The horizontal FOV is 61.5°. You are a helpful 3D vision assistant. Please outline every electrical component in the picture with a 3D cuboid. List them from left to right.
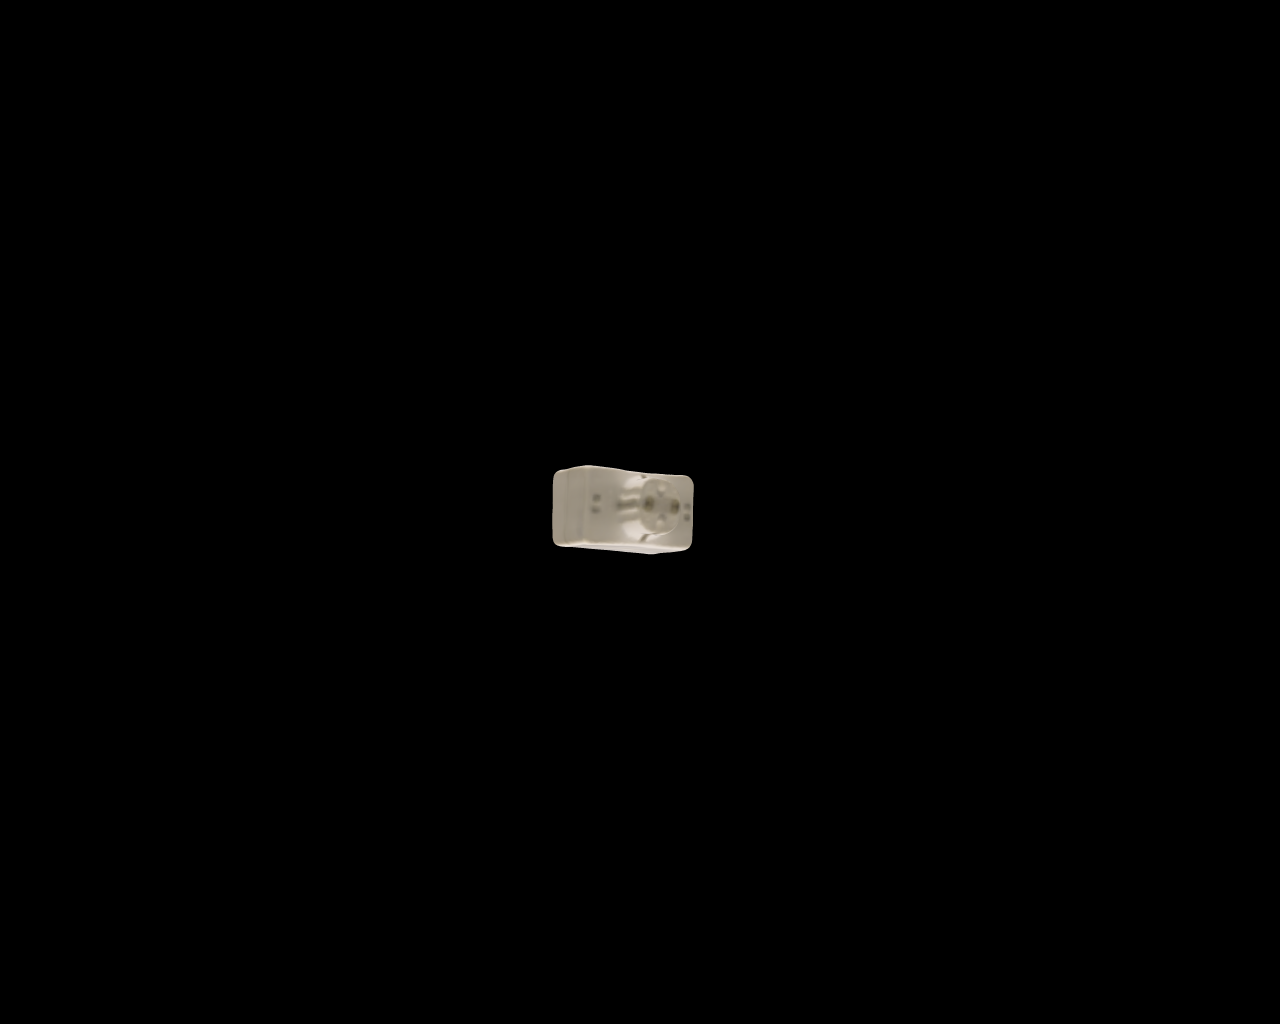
[{"bbox_3d":[0.001,-0.003,0.650,0.083,0.047,0.075,5,-9,-36],"label":"electrical component"}]
